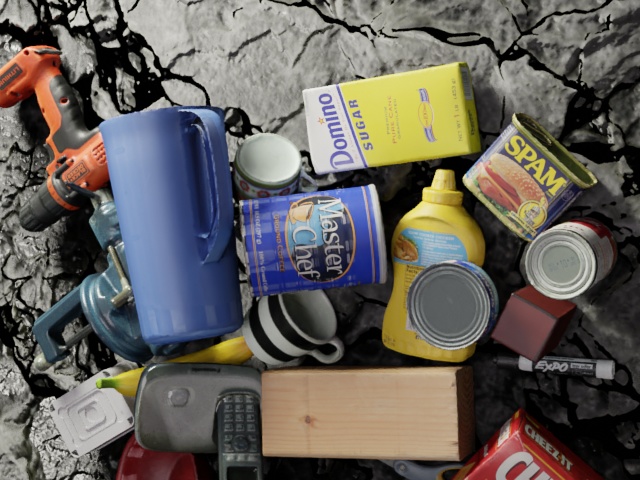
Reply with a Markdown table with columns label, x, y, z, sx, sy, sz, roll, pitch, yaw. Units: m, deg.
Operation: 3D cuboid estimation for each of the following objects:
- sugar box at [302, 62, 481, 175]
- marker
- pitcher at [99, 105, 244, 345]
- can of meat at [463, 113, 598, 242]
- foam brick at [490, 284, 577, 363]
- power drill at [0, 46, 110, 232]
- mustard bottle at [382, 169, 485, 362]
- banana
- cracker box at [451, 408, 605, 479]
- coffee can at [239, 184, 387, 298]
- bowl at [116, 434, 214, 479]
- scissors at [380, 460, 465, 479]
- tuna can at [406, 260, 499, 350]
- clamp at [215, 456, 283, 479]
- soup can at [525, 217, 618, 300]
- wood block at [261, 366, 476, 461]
| label | x | y | z | sx | sy | sz | roll | pitch | yaw |
| --- | --- | --- | --- | --- | --- | --- | --- | --- | --- |
| sugar box | 0.072 | -0.123 | 1.102 | 0.176 | 0.048 | 0.093 | -7 | 94 | 25 |
| marker | 0.233 | 0.126 | 1.073 | 0.121 | 0.020 | 0.020 | 2 | 98 | 25 |
| pitcher | -0.144 | -0.017 | 1.116 | 0.145 | 0.149 | 0.243 | -9 | 88 | 7 |
| can of meat | 0.203 | -0.060 | 1.043 | 0.102 | 0.057 | 0.084 | 46 | 116 | 14 |
| foam brick | 0.211 | 0.079 | 1.046 | 0.051 | 0.078 | 0.053 | 30 | 108 | 21 |
| power drill | -0.330 | -0.123 | 1.287 | 0.185 | 0.057 | 0.188 | -35 | 84 | 21 |
| mustard bottle | 0.119 | 0.023 | 1.092 | 0.096 | 0.058 | 0.192 | 10 | 101 | 28 |
| banana | -0.154 | 0.150 | 1.231 | 0.198 | 0.069 | 0.037 | -18 | 82 | 9 |
| cracker box | 0.189 | 0.303 | 1.068 | 0.164 | 0.072 | 0.214 | 41 | 109 | 2 |
| coffee can | -0.007 | 0.001 | 1.096 | 0.140 | 0.103 | 0.103 | -7 | 94 | -1 |
| bowl | -0.173 | 0.293 | 1.249 | 0.162 | 0.055 | 0.162 | -12 | 73 | 44 |
| scissors | 0.096 | 0.266 | 1.158 | 0.202 | 0.016 | 0.096 | 9 | 101 | 24 |
| tuna can | 0.130 | 0.062 | 1.037 | 0.086 | 0.033 | 0.086 | 3 | 96 | 28 |
| clamp | -0.060 | 0.270 | 1.221 | 0.210 | 0.036 | 0.164 | -27 | 78 | 27 |
| soup can | 0.239 | 0.017 | 1.010 | 0.069 | 0.102 | 0.068 | 4 | 99 | 25 |
| wood block | 0.051 | 0.177 | 1.109 | 0.206 | 0.090 | 0.091 | -2 | 86 | 19 |
